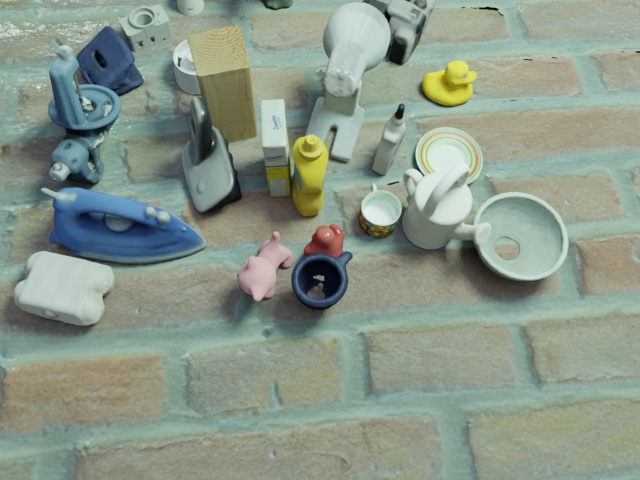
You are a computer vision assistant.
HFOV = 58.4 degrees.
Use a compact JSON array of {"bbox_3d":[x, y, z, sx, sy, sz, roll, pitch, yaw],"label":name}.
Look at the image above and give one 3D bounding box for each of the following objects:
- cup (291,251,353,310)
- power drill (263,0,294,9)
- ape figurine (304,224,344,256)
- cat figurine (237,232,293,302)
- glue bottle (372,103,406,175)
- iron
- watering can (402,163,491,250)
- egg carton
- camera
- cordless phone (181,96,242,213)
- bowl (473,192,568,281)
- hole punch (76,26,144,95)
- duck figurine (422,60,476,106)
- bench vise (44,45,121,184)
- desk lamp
[{"bbox_3d":[0.007,0.071,0.956,0.118,0.095,0.091,-42,76,-18],"label":"cup"},{"bbox_3d":[-0.079,-0.591,1.160,0.075,0.208,0.230,17,68,4],"label":"power drill"},{"bbox_3d":[0.009,0.004,0.985,0.078,0.092,0.076,-20,70,-11],"label":"ape figurine"},{"bbox_3d":[-0.095,0.045,0.948,0.067,0.118,0.128,23,68,6],"label":"cat figurine"},{"bbox_3d":[0.131,-0.189,1.027,0.037,0.173,0.078,23,68,7],"label":"glue bottle"},{"bbox_3d":[-0.324,-0.036,0.954,0.258,0.141,0.118,8,67,0],"label":"iron"},{"bbox_3d":[0.212,-0.061,0.969,0.172,0.194,0.101,25,69,7],"label":"watering can"},{"bbox_3d":[-0.419,0.080,0.940,0.150,0.069,0.107,12,68,2],"label":"egg carton"},{"bbox_3d":[0.152,-0.463,1.180,0.136,0.101,0.143,25,69,7],"label":"camera"},{"bbox_3d":[-0.195,-0.144,0.983,0.094,0.185,0.147,-19,70,-11],"label":"cordless phone"},{"bbox_3d":[0.344,0.004,1.015,0.167,0.075,0.167,1,68,-3],"label":"bowl"},{"bbox_3d":[-0.408,-0.336,1.099,0.101,0.091,0.108,-34,74,-16],"label":"hole punch"},{"bbox_3d":[0.259,-0.321,1.136,0.104,0.086,0.077,10,68,1],"label":"duck figurine"},{"bbox_3d":[-0.407,-0.207,0.977,0.121,0.220,0.207,-5,68,-5],"label":"bench vise"},{"bbox_3d":[0.047,-0.286,1.040,0.118,0.213,0.203,15,68,3],"label":"desk lamp"}]
